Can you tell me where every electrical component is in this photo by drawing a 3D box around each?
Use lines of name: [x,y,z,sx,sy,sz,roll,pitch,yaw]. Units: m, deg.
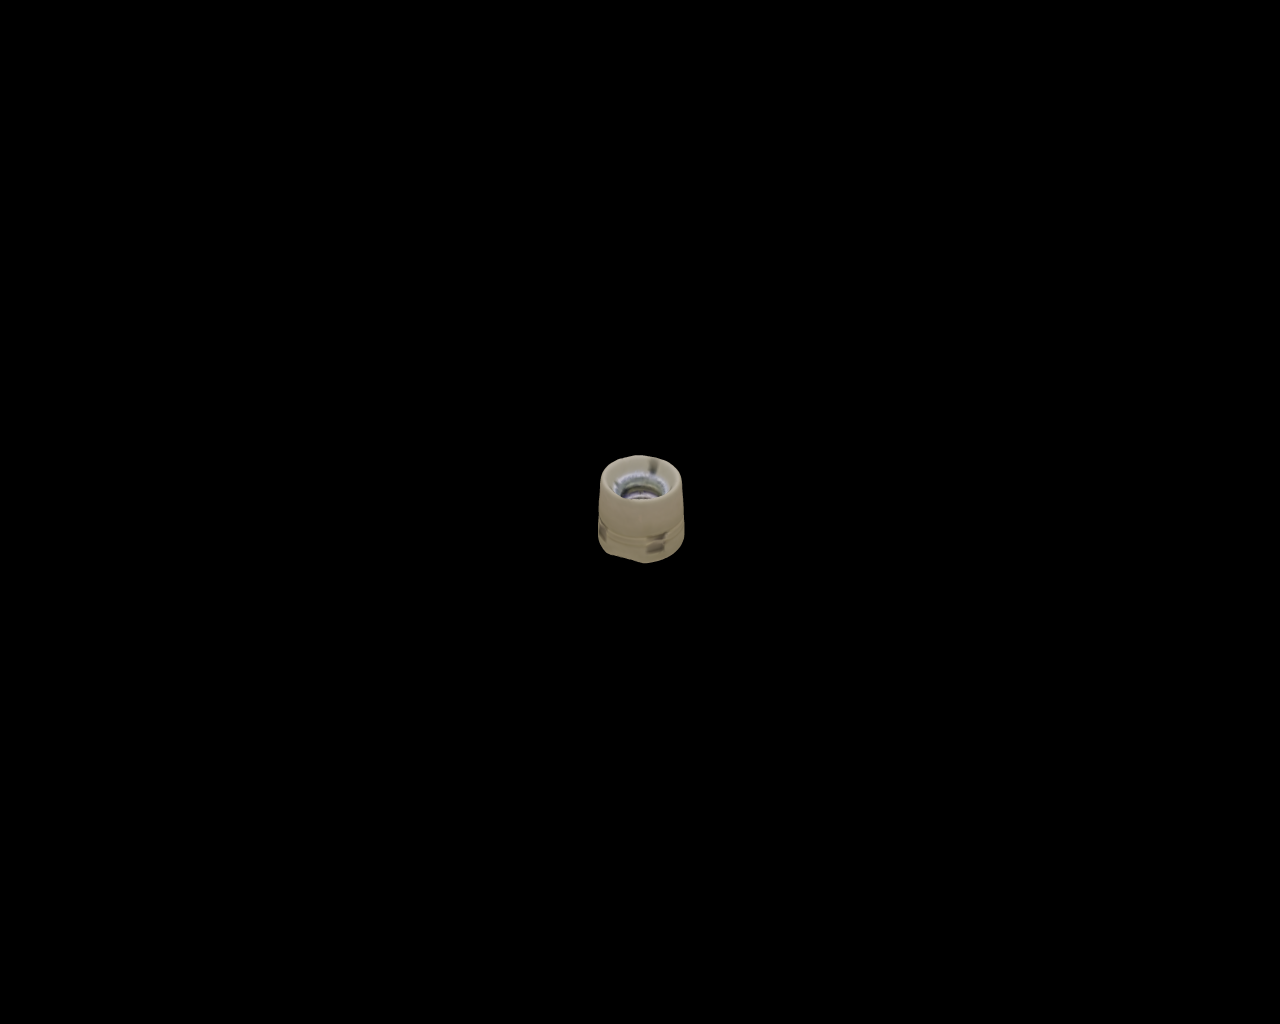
electrical component: [0.001,-0.003,0.650,0.055,0.047,0.055,0,38,0]
